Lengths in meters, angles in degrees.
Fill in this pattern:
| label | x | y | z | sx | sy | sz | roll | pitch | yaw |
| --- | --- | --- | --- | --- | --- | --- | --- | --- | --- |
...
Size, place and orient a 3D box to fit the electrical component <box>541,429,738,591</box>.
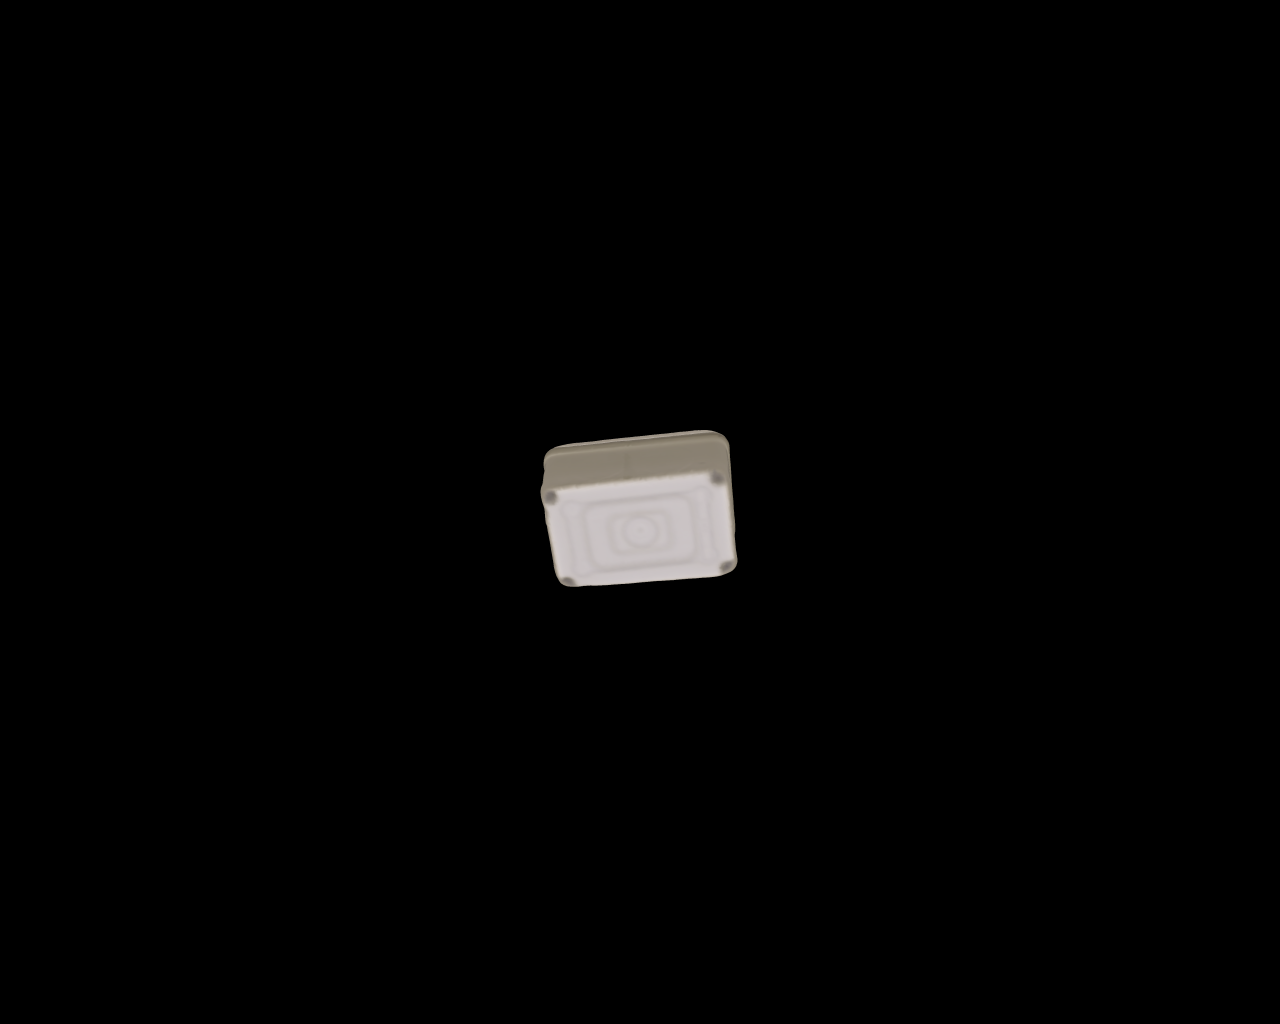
| label | x | y | z | sx | sy | sz | roll | pitch | yaw |
| --- | --- | --- | --- | --- | --- | --- | --- | --- | --- |
| electrical component | 0.001 | -0.003 | 0.650 | 0.113 | 0.078 | 0.057 | -5 | 31 | 3 |
